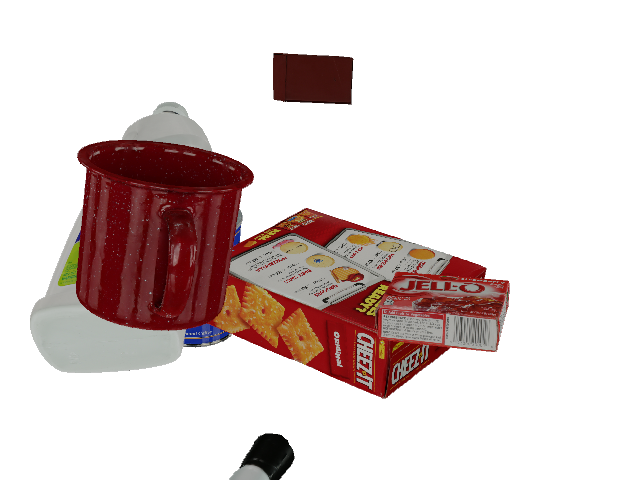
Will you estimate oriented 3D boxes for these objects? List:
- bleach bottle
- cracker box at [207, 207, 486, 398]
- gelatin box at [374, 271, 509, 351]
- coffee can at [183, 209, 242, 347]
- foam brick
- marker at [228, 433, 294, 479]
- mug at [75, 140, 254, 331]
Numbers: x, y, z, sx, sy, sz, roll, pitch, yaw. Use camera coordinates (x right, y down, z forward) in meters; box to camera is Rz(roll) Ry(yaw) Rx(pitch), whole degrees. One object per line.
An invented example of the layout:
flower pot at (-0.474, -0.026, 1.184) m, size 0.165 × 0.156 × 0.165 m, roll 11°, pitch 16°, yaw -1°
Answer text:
bleach bottle at (-0.135, -0.018, 0.791) m, size 0.102 × 0.068 × 0.250 m, roll -4°, pitch 42°, yaw 6°
cracker box at (0.019, 0.051, 0.987) m, size 0.214 × 0.072 × 0.163 m, roll 20°, pitch 32°, yaw 33°
gelatin box at (0.090, 0.050, 0.785) m, size 0.089 × 0.030 × 0.073 m, roll 5°, pitch 20°, yaw 15°
coffee can at (-0.142, 0.033, 1.188) m, size 0.103 × 0.140 × 0.103 m, roll 4°, pitch 25°, yaw -2°
foam brick at (-0.009, -0.176, 1.161) m, size 0.078 × 0.051 × 0.053 m, roll 0°, pitch 11°, yaw -17°
marker at (-0.039, 0.111, 0.414) m, size 0.020 × 0.020 × 0.121 m, roll 0°, pitch 22°, yaw 22°
mug at (-0.083, 0.001, 0.564) m, size 0.093 × 0.081 × 0.117 m, roll 3°, pitch 19°, yaw -22°
